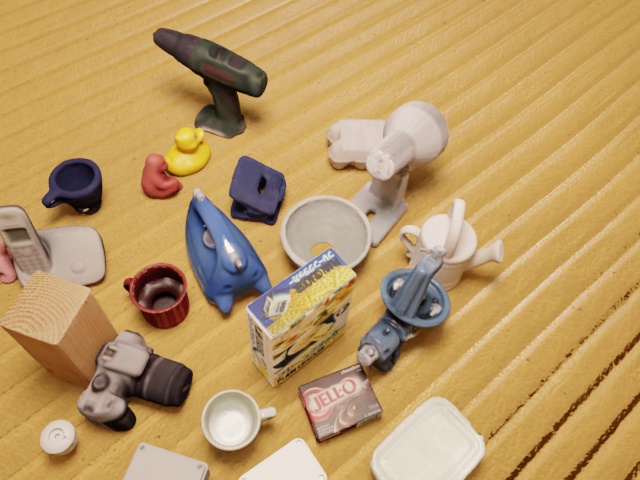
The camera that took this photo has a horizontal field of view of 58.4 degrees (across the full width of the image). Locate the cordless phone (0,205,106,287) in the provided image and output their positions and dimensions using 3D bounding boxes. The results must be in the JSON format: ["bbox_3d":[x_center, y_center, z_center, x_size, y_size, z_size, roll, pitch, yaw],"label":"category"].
[{"bbox_3d":[-0.447,0.004,0.954,0.148,0.185,0.094,-11,59,-10],"label":"cordless phone"}]

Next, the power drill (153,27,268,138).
[{"bbox_3d":[-0.217,-0.311,1.156,0.229,0.208,0.076,17,58,7],"label":"power drill"}]

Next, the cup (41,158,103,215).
[{"bbox_3d":[-0.451,-0.082,1.061,0.091,0.095,0.118,34,62,17],"label":"cup"}]

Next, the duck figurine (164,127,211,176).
[{"bbox_3d":[-0.269,-0.185,1.145,0.105,0.086,0.077,-38,67,-24],"label":"duck figurine"}]

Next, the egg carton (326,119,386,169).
[{"bbox_3d":[0.088,-0.198,1.189,0.150,0.069,0.107,-1,58,-5],"label":"egg carton"}]

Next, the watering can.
[{"bbox_3d":[0.229,0.004,0.998,0.173,0.194,0.101,-2,58,-5],"label":"watering can"}]

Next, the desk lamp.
[{"bbox_3d":[0.136,-0.127,1.063,0.117,0.213,0.203,32,61,16],"label":"desk lamp"}]

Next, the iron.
[{"bbox_3d":[-0.184,-0.009,1.007,0.119,0.141,0.257,-25,63,-18],"label":"iron"}]

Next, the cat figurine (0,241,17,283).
[{"bbox_3d":[-0.589,0.015,0.976,0.128,0.118,0.067,4,58,-1],"label":"cat figurine"}]

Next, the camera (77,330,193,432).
[{"bbox_3d":[-0.277,0.221,0.880,0.136,0.101,0.143,16,58,6],"label":"camera"}]

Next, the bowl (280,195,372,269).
[{"bbox_3d":[0.010,0.004,1.053,0.167,0.075,0.167,2,58,-3],"label":"bowl"}]

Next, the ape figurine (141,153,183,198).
[{"bbox_3d":[-0.311,-0.129,1.103,0.076,0.092,0.077,-20,61,-16],"label":"ape figurine"}]

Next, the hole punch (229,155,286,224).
[{"bbox_3d":[-0.118,-0.098,1.098,0.101,0.091,0.108,10,58,2],"label":"hole punch"}]

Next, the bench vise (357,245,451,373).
[{"bbox_3d":[0.144,0.113,0.908,0.121,0.220,0.207,20,59,9],"label":"bench vise"}]
